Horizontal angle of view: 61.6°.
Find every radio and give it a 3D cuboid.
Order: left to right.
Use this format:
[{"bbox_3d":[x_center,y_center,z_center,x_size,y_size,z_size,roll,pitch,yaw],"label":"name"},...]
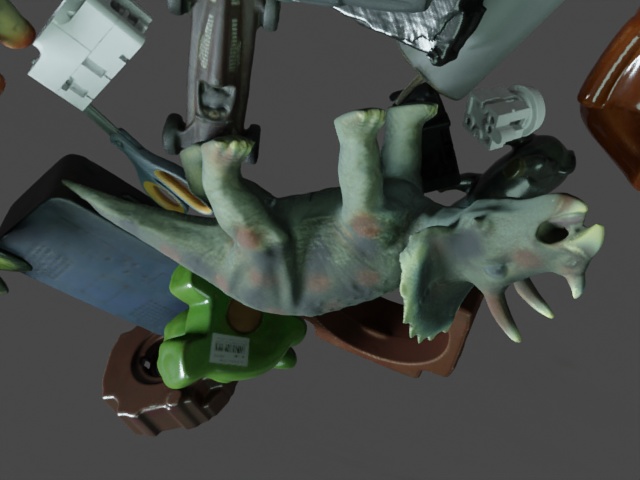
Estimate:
[{"bbox_3d":[-0.215,0.015,0.592,0.131,0.073,0.229,-35,130,27],"label":"radio"}]

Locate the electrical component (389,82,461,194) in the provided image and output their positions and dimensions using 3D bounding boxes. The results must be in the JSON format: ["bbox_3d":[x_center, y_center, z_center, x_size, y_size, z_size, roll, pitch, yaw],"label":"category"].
[{"bbox_3d":[0.103,-0.080,0.513,0.048,0.075,0.119,-15,131,12],"label":"electrical component"}]

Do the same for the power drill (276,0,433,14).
[{"bbox_3d":[-0.031,-0.243,0.295,0.232,0.086,0.207,15,137,18],"label":"power drill"}]

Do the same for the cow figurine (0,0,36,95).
[{"bbox_3d":[-0.306,-0.179,0.347,0.195,0.085,0.127,24,162,7],"label":"cow figurine"}]

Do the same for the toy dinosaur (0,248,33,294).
[{"bbox_3d":[-0.396,0.005,0.498,0.472,0.105,0.198,-9,124,43],"label":"toy dinosaur"}]

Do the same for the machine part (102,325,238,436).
[{"bbox_3d":[-0.184,0.152,0.670,0.179,0.179,0.056,-14,132,11],"label":"machine part"}]

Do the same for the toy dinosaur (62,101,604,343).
[{"bbox_3d":[-0.008,0.000,0.434,0.405,0.131,0.192,-8,99,19],"label":"toy dinosaur"}]

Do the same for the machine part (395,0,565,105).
[{"bbox_3d":[0.140,-0.189,0.398,0.079,0.079,0.243,26,130,-28],"label":"machine part"}]

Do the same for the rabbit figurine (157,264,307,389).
[{"bbox_3d":[-0.099,0.087,0.561,0.159,0.121,0.170,3,165,-31],"label":"rabbit figurine"}]

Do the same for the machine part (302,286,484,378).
[{"bbox_3d":[0.069,0.050,0.583,0.202,0.087,0.200,21,143,18],"label":"machine part"}]

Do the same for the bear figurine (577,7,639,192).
[{"bbox_3d":[0.287,-0.155,0.414,0.120,0.132,0.195,-16,144,-16],"label":"bear figurine"}]

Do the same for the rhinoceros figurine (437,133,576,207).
[{"bbox_3d":[0.185,-0.035,0.574,0.112,0.073,0.190,8,134,-26],"label":"rhinoceros figurine"}]

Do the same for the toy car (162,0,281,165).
[{"bbox_3d":[-0.086,-0.139,0.456,0.089,0.053,0.202,10,136,-9],"label":"toy car"}]

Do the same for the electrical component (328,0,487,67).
[{"bbox_3d":[0.057,-0.198,0.357,0.134,0.058,0.114,34,125,14],"label":"electrical component"}]
